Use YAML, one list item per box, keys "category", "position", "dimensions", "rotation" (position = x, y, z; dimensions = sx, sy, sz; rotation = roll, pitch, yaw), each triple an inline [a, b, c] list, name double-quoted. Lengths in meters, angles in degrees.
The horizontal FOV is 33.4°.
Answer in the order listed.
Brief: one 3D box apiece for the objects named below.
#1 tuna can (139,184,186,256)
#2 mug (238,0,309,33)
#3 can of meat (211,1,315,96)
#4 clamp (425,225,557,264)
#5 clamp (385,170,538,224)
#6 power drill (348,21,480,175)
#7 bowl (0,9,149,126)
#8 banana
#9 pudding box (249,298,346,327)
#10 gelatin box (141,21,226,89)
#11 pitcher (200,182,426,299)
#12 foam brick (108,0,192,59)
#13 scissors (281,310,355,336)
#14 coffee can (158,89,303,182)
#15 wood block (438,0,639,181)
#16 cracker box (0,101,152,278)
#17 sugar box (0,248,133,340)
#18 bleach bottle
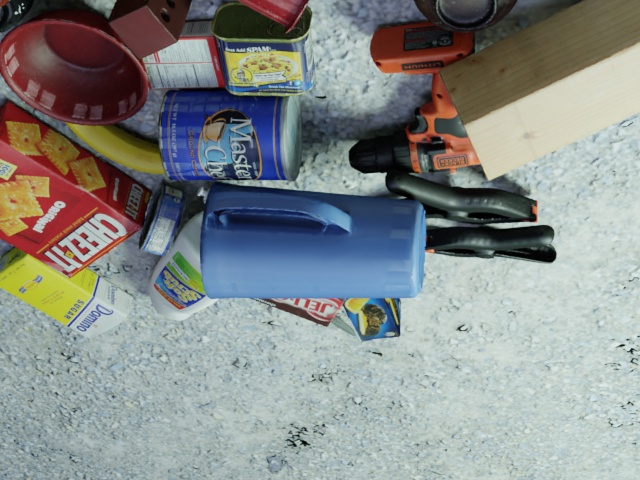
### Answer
- category: "tuna can"
  position: [-0.194, -0.024, 1.316]
  dimensions: [0.033, 0.086, 0.086]
  rotation: [19, 139, -15]
- category: "mug"
  position: [-0.040, -0.267, 1.011]
  dimensions: [0.081, 0.093, 0.117]
  rotation: [26, 107, -13]
- category: "can of meat"
  position: [-0.056, -0.197, 1.111]
  dimensions: [0.102, 0.057, 0.084]
  rotation: [2, 142, 8]
- category: "clamp"
  position: [0.211, 0.006, 1.312]
  dimensions: [0.172, 0.039, 0.120]
  rotation: [2, 161, 24]
- category: "clamp"
  position: [0.151, -0.041, 1.257]
  dimensions: [0.209, 0.036, 0.165]
  rotation: [6, 168, -15]
- category: "power drill"
  position: [0.107, -0.145, 1.147]
  dimensions: [0.184, 0.057, 0.187]
  rotation: [-7, 141, 12]
- category: "bowl"
  position: [-0.258, -0.194, 1.142]
  dimensions: [0.162, 0.055, 0.162]
  rotation: [5, 145, 3]
- category: "banana"
  position: [-0.233, -0.123, 1.248]
  dimensions: [0.197, 0.037, 0.070]
  rotation: [24, 119, -20]
- category: "pudding box"
  position: [-0.023, 0.055, 1.322]
  dimensions: [0.113, 0.039, 0.090]
  rotation: [22, 138, -6]
- category: "gelatin box"
  position: [-0.148, -0.199, 1.146]
  dimensions: [0.089, 0.030, 0.073]
  rotation: [0, 141, 9]
- category: "pitcher"
  position: [-0.008, 0.001, 1.177]
  dimensions: [0.243, 0.149, 0.145]
  rotation: [2, 109, 9]
- category: "foam brick"
  position: [-0.170, -0.232, 1.073]
  dimensions: [0.051, 0.078, 0.053]
  rotation: [-15, 135, 28]
- category: "scissors"
  position: [0.017, 0.088, 1.437]
  dimensions: [0.096, 0.016, 0.201]
  rotation: [-33, 144, 30]
- category: "coffee can"
  position: [-0.096, -0.116, 1.178]
  dimensions: [0.140, 0.102, 0.103]
  rotation: [1, 140, 9]
- category: "wood block"
  position: [0.234, -0.155, 1.040]
  dimensions: [0.206, 0.090, 0.090]
  rotation: [-25, 136, 10]
- category: "cracker box"
  position: [-0.344, -0.055, 1.316]
  dimensions: [0.213, 0.072, 0.164]
  rotation: [35, 133, -29]
- category: "sugar box"
  position: [-0.358, 0.069, 1.485]
  dimensions: [0.093, 0.048, 0.176]
  rotation: [-29, 127, 36]
- category: "bleach bottle"
  position: [-0.166, 0.054, 1.390]
  dimensions: [0.102, 0.068, 0.251]
  rotation: [44, 149, 0]
